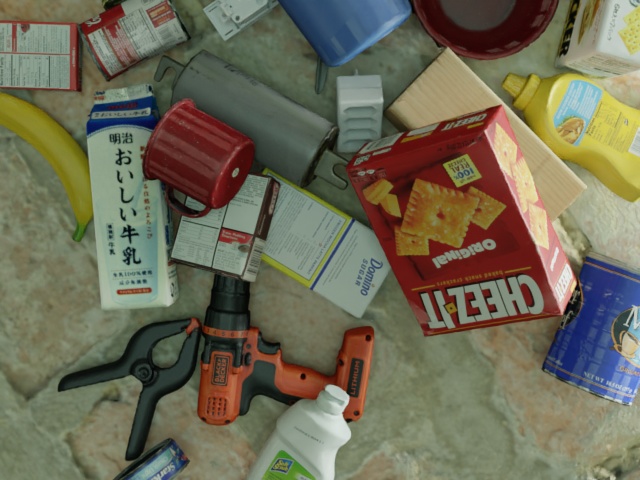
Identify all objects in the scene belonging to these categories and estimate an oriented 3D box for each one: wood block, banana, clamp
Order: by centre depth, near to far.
[{"bbox_3d":[0.172,-0.098,1.142,0.206,0.090,0.091,45,91,-3],"label":"wood block"},{"bbox_3d":[-0.298,-0.094,1.159,0.069,0.037,0.198,-35,94,0],"label":"banana"},{"bbox_3d":[-0.189,0.157,1.176,0.171,0.039,0.120,-36,95,1],"label":"clamp"}]

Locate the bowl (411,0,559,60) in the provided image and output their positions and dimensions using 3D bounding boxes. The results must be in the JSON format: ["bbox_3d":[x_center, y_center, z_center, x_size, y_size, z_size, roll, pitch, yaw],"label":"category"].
[{"bbox_3d":[0.173,-0.272,1.147,0.162,0.055,0.162,0,94,-1],"label":"bowl"}]

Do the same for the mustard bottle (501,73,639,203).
[{"bbox_3d":[0.282,-0.126,1.153,0.191,0.058,0.096,30,70,-2],"label":"mustard bottle"}]

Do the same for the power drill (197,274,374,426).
[{"bbox_3d":[-0.037,0.120,1.169,0.187,0.057,0.184,7,97,1],"label":"power drill"}]

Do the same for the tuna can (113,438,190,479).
[{"bbox_3d":[-0.185,0.253,1.159,0.086,0.086,0.034,-36,91,1],"label":"tuna can"}]

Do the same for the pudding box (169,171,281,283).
[{"bbox_3d":[-0.100,-0.020,1.123,0.090,0.039,0.113,14,84,19],"label":"pudding box"}]

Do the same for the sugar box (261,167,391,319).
[{"bbox_3d":[-0.008,0.002,1.167,0.176,0.048,0.093,32,93,-5],"label":"sugar box"}]

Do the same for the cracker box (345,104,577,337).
[{"bbox_3d":[0.143,-0.013,1.085,0.164,0.072,0.213,-13,113,34],"label":"cracker box"}]

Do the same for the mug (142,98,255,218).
[{"bbox_3d":[-0.123,-0.073,1.077,0.081,0.093,0.117,29,119,13],"label":"mug"}]

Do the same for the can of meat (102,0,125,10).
[{"bbox_3d":[-0.205,-0.306,1.138,0.102,0.057,0.084,-29,92,0],"label":"can of meat"}]

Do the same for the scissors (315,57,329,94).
[{"bbox_3d":[0.034,-0.264,1.165,0.096,0.016,0.202,-5,94,-1],"label":"scissors"}]

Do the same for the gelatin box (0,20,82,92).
[{"bbox_3d":[-0.304,-0.199,1.156,0.089,0.030,0.073,1,95,-1],"label":"gelatin box"}]

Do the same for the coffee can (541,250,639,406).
[{"bbox_3d":[0.312,0.094,1.150,0.103,0.103,0.140,21,93,-3],"label":"coffee can"}]

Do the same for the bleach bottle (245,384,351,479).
[{"bbox_3d":[-0.029,0.269,1.144,0.102,0.068,0.251,27,107,-2],"label":"bleach bottle"}]

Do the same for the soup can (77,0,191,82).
[{"bbox_3d":[-0.197,-0.221,1.137,0.102,0.068,0.068,-27,94,0],"label":"soup can"}]

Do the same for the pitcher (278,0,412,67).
[{"bbox_3d":[-0.004,-0.310,1.093,0.149,0.144,0.243,-30,100,25],"label":"pitcher"}]
